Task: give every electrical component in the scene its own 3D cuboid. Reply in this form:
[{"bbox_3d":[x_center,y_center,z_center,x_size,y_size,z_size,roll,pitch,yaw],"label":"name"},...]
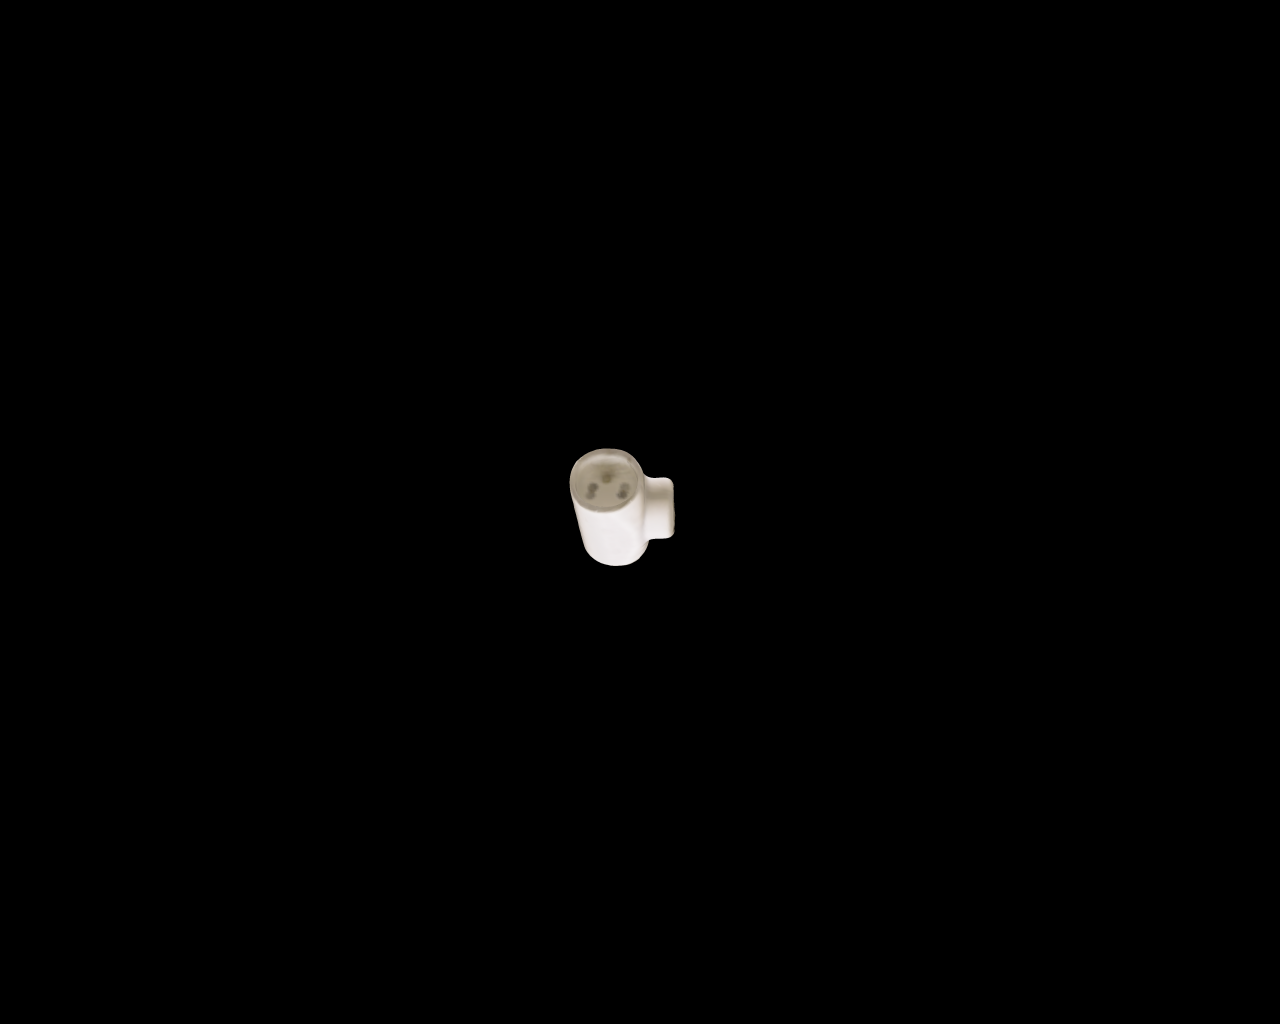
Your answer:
[{"bbox_3d":[0.001,-0.003,0.650,0.079,0.044,0.077,-2,-27,3],"label":"electrical component"}]
